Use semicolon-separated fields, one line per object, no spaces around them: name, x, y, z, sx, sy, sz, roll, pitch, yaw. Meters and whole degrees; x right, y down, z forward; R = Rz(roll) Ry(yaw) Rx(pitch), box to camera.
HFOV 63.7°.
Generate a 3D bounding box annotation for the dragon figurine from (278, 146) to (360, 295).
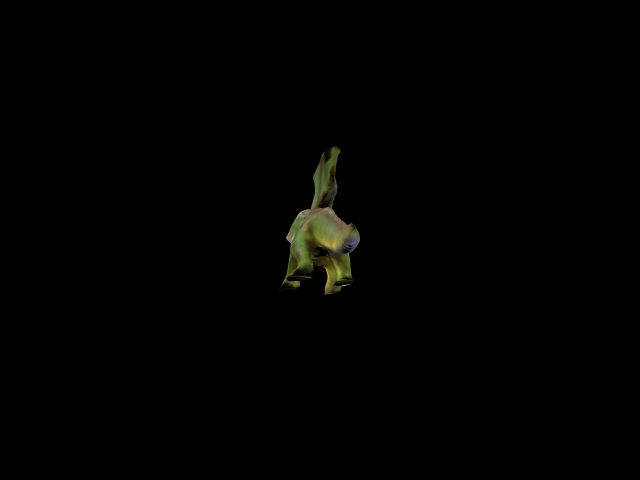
dragon figurine;0.003;-0.043;0.850;0.122;0.247;0.403;6;-21;-14
